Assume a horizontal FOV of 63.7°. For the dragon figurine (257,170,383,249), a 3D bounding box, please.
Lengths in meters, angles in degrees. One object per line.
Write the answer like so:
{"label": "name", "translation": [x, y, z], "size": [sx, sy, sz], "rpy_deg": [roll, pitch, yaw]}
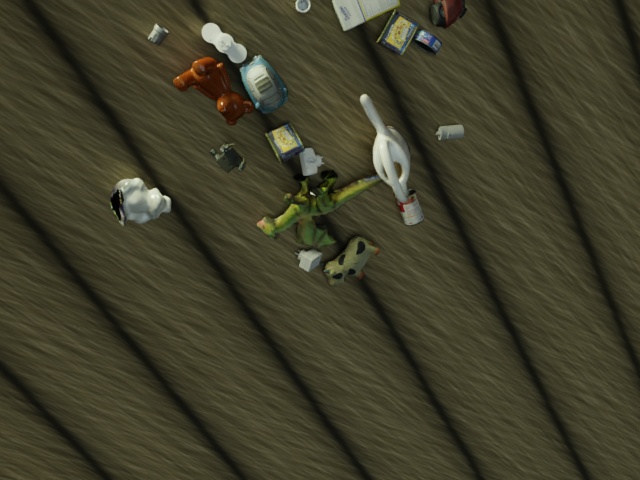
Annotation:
{"label": "dragon figurine", "translation": [0.005, -0.081, 1.619], "size": [0.410, 0.125, 0.237], "rpy_deg": [-5, 126, -5]}

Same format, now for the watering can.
{"label": "watering can", "translation": [0.197, -0.278, 1.508], "size": [0.103, 0.228, 0.343], "rpy_deg": [-17, 111, 17]}

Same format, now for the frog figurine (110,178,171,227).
{"label": "frog figurine", "translation": [-0.528, -0.117, 1.523], "size": [0.161, 0.122, 0.136], "rpy_deg": [-18, 104, -41]}
